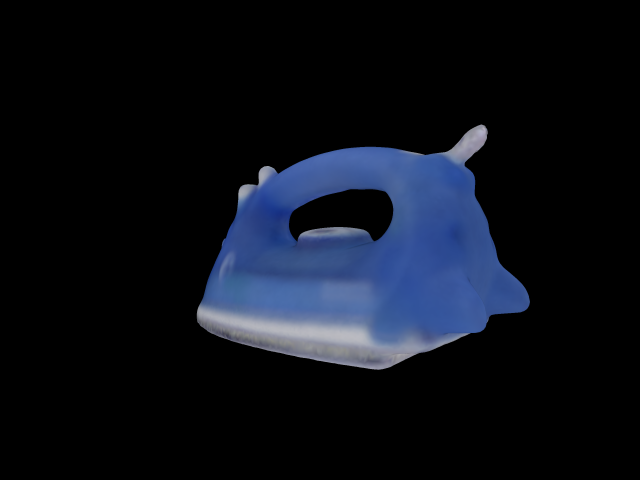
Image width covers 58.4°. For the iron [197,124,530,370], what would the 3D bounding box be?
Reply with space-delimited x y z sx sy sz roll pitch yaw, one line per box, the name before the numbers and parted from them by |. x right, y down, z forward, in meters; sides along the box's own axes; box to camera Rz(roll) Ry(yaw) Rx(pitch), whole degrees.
iron | 0.004 0.001 0.400 0.257 0.141 0.119 1 2 35
